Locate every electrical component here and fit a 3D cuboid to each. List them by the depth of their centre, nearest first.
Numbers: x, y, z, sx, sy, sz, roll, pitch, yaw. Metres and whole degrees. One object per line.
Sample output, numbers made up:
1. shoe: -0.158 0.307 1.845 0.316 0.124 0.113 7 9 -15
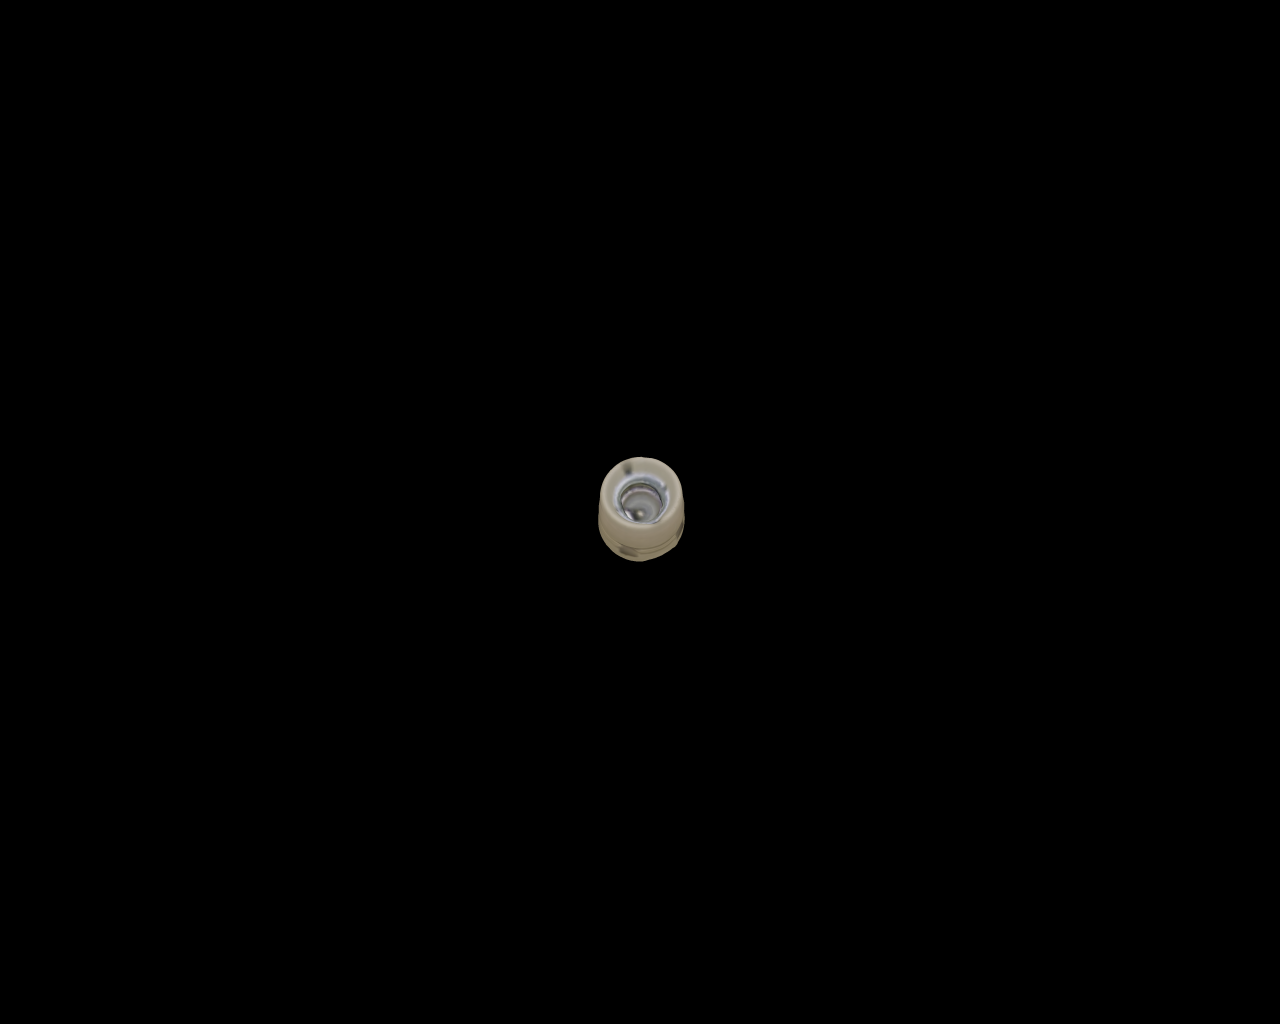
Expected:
1. electrical component: 0.001 -0.003 0.650 0.055 0.055 0.047 0 -24 0
